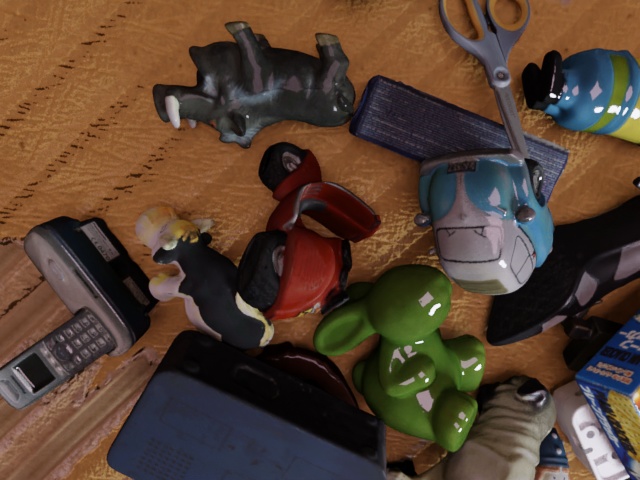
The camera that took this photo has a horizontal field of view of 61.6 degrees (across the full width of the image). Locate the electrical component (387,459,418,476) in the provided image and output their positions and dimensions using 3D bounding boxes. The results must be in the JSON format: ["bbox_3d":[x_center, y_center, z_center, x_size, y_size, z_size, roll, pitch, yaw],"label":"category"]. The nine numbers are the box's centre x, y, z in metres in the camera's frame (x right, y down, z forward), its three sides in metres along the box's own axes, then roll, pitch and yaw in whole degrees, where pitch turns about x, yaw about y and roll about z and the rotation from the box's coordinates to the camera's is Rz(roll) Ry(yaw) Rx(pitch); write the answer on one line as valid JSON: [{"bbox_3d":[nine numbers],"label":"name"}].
[{"bbox_3d":[0.064,0.302,0.593,0.075,0.048,0.119,9,97,-2],"label":"electrical component"}]

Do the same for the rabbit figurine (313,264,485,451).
[{"bbox_3d":[0.083,0.088,0.520,0.159,0.121,0.170,12,128,29],"label":"rabbit figurine"}]

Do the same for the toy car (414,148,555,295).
[{"bbox_3d":[0.148,-0.003,0.486,0.161,0.109,0.103,48,54,-44],"label":"toy car"}]

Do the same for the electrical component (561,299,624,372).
[{"bbox_3d":[0.304,0.106,0.572,0.102,0.045,0.078,12,127,-1],"label":"electrical component"}]

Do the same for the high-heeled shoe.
[{"bbox_3d":[0.291,0.032,0.561,0.145,0.086,0.248,22,118,-34],"label":"high-heeled shoe"}]

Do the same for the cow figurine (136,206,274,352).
[{"bbox_3d":[-0.113,0.036,0.516,0.068,0.098,0.167,-38,101,-38],"label":"cow figurine"}]

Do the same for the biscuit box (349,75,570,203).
[{"bbox_3d":[0.131,-0.096,0.527,0.203,0.059,0.062,21,99,-5],"label":"biscuit box"}]

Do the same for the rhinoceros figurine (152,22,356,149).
[{"bbox_3d":[-0.061,-0.144,0.512,0.190,0.073,0.112,0,103,0],"label":"rhinoceros figurine"}]

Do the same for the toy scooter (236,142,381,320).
[{"bbox_3d":[-0.001,-0.002,0.513,0.135,0.075,0.184,21,57,-23],"label":"toy scooter"}]

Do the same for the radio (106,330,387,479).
[{"bbox_3d":[-0.059,0.185,0.489,0.229,0.073,0.131,26,111,-6],"label":"radio"}]

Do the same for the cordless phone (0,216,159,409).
[{"bbox_3d":[-0.270,0.074,0.535,0.184,0.089,0.146,-34,98,8],"label":"cordless phone"}]

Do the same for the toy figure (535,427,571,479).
[{"bbox_3d":[0.242,0.282,0.591,0.064,0.058,0.154,5,99,-41],"label":"toy figure"}]

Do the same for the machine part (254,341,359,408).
[{"bbox_3d":[-0.039,0.197,0.571,0.179,0.056,0.179,0,97,-2],"label":"machine part"}]

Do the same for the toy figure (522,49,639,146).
[{"bbox_3d":[0.288,-0.135,0.516,0.180,0.082,0.089,2,114,-7],"label":"toy figure"}]

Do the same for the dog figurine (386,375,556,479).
[{"bbox_3d":[0.182,0.249,0.541,0.190,0.121,0.172,-26,114,-29],"label":"dog figurine"}]
